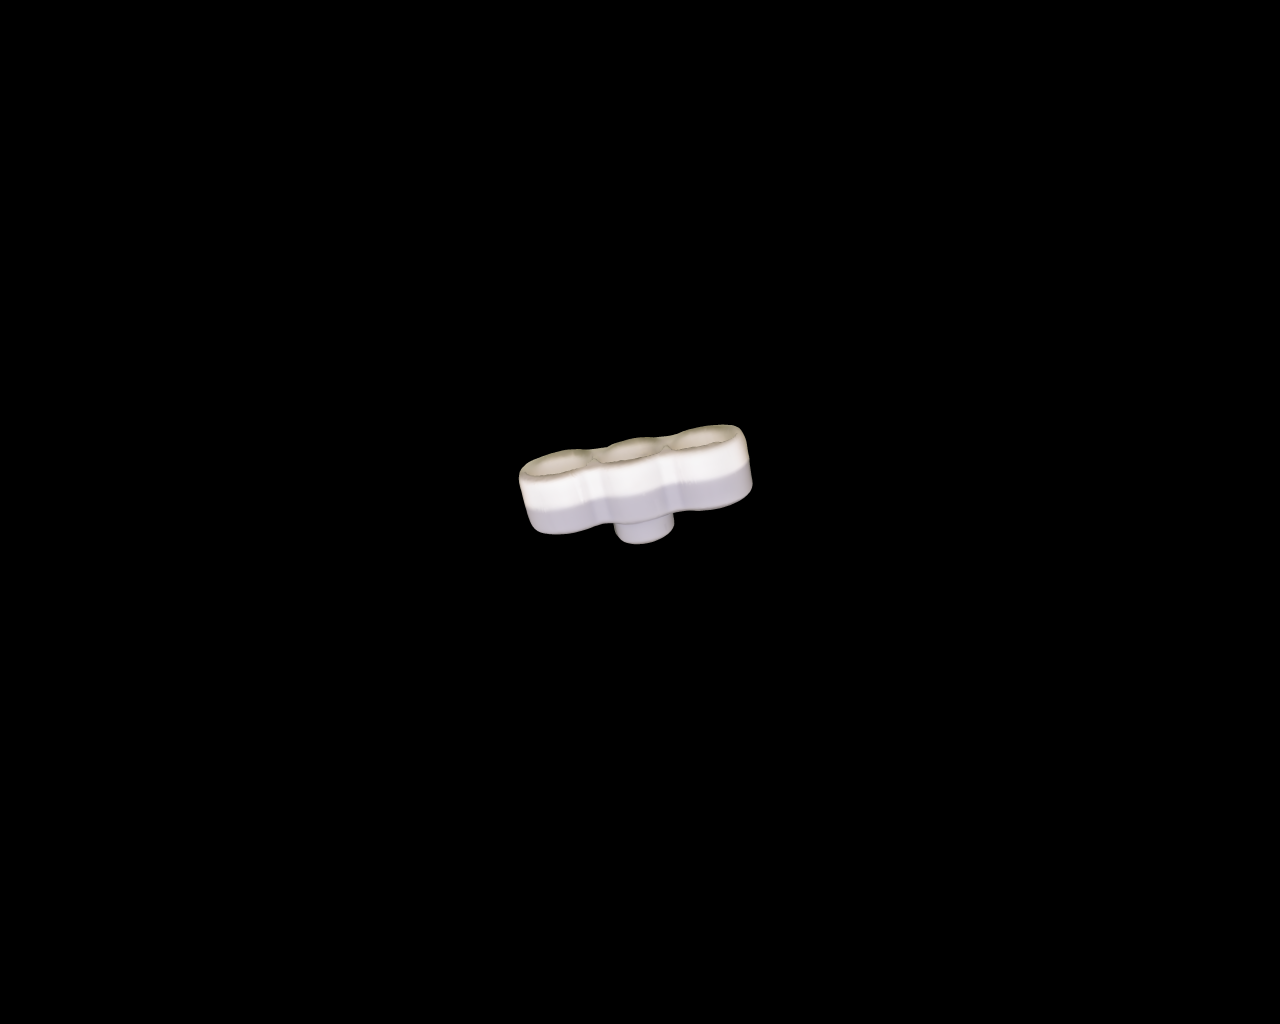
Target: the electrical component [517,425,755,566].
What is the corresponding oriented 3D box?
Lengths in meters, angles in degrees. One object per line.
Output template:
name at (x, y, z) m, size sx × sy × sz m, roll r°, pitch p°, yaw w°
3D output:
electrical component at (0.001, -0.003, 0.650) m, size 0.138 × 0.073 × 0.052 m, roll -10°, pitch 20°, yaw 3°
